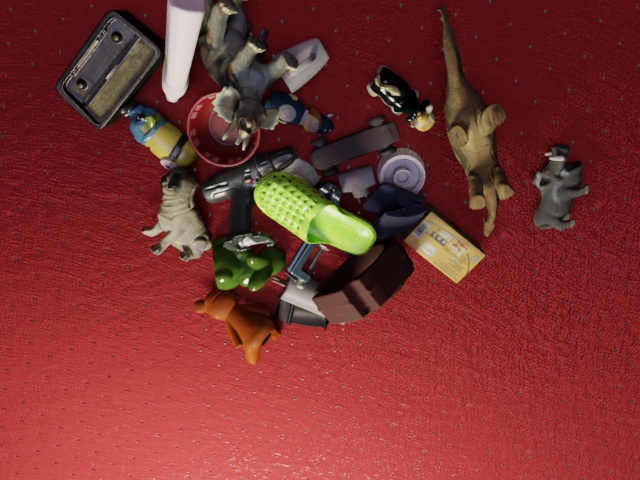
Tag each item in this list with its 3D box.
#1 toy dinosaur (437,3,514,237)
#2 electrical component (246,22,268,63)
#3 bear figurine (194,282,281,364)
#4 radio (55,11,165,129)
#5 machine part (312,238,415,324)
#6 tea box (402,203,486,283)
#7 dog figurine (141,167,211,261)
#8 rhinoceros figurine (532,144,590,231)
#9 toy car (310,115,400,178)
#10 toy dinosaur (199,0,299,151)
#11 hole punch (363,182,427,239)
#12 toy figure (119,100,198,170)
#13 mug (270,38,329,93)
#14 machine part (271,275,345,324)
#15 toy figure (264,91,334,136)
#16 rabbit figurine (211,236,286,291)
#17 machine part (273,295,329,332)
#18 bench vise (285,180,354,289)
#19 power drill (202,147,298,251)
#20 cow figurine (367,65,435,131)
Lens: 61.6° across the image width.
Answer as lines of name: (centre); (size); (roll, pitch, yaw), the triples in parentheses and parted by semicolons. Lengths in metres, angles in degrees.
toy dinosaur: (0.297, -0.228, 1.068); (0.105, 0.199, 0.470); (-12, 111, 9)
electrical component: (-0.146, -0.401, 1.123); (0.063, 0.021, 0.094); (22, 112, -5)
bear figurine: (-0.205, 0.197, 1.329); (0.196, 0.120, 0.131); (32, 157, 17)
radio: (-0.438, -0.360, 1.130); (0.131, 0.073, 0.229); (42, 107, -13)
machine part: (0.096, 0.094, 1.189); (0.087, 0.201, 0.201); (51, 149, -9)
tea box: (0.282, 0.007, 1.233); (0.169, 0.068, 0.098); (39, 110, -13)
dog figurine: (-0.293, -0.062, 1.212); (0.121, 0.172, 0.190); (44, 112, 31)
rhinoceros figurine: (0.519, -0.114, 1.174); (0.112, 0.073, 0.190); (8, 114, 12)
toy car: (0.074, -0.204, 1.171); (0.202, 0.053, 0.089); (-19, 99, 15)
toy dinosaur: (-0.176, -0.360, 1.060); (0.192, 0.131, 0.405); (-43, 66, 35)
hole punch: (0.161, -0.052, 1.172); (0.116, 0.092, 0.142); (16, 145, -16)
toy figure: (-0.349, -0.229, 1.174); (0.089, 0.082, 0.180); (-37, 102, 19)
mug: (-0.036, -0.363, 1.091); (0.107, 0.110, 0.080); (-35, 105, 2)
machine part: (-0.005, 0.139, 1.299); (0.243, 0.079, 0.079); (24, 111, -5)
toy figure: (-0.042, -0.266, 1.154); (0.154, 0.058, 0.064); (25, 150, -8)
rabbit figurine: (-0.161, 0.050, 1.249); (0.170, 0.159, 0.121); (-10, 103, -9)
machine part: (-0.043, 0.183, 1.342); (0.139, 0.039, 0.084); (16, 107, -1)
bench vise: (-0.006, -0.006, 1.208); (0.223, 0.129, 0.240); (30, 92, -29)
power drill: (-0.147, -0.087, 1.172); (0.232, 0.086, 0.207); (-13, 75, 16)
cow figurine: (0.177, -0.287, 1.108); (0.167, 0.098, 0.068); (36, 103, -10)
